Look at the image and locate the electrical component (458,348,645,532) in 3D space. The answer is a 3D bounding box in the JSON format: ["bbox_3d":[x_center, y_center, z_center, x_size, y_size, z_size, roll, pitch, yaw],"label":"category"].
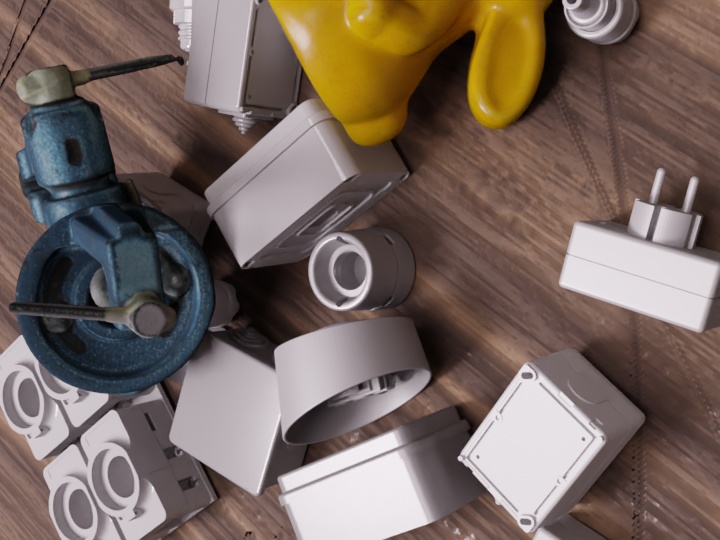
[{"bbox_3d":[0.109,0.101,0.621,0.061,0.061,0.096,46,123,26],"label":"electrical component"}]

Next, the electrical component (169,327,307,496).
[{"bbox_3d":[-0.077,0.095,0.749,0.100,0.048,0.099,25,106,31],"label":"electrical component"}]

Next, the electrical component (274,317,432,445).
[{"bbox_3d":[-0.005,0.067,0.672,0.099,0.099,0.064,-22,75,33],"label":"electrical component"}]

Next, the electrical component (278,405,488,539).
[{"bbox_3d":[0.014,0.133,0.672,0.113,0.078,0.057,-28,80,32],"label":"electrical component"}]

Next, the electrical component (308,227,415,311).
[{"bbox_3d":[0.000,0.000,0.693,0.055,0.047,0.055,2,94,34],"label":"electrical component"}]

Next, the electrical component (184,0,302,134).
[{"bbox_3d":[-0.080,-0.142,0.731,0.061,0.062,0.096,15,101,33],"label":"electrical component"}]

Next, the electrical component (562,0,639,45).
[{"bbox_3d":[0.128,-0.144,0.590,0.035,0.061,0.035,2,94,34],"label":"electrical component"}]

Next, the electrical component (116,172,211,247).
[{"bbox_3d":[-0.155,-0.017,0.792,0.062,0.061,0.096,31,113,28],"label":"electrical component"}]

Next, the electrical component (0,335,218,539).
[{"bbox_3d":[-0.202,0.123,0.825,0.105,0.060,0.186,-39,72,31],"label":"electrical component"}]

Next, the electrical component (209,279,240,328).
[{"bbox_3d":[-0.116,0.025,0.764,0.035,0.061,0.035,2,93,34],"label":"electrical component"}]

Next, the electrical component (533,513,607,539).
[{"bbox_3d":[0.108,0.185,0.612,0.047,0.077,0.065,31,109,29],"label":"electrical component"}]

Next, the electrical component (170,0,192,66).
[{"bbox_3d":[-0.115,-0.185,0.766,0.040,0.040,0.078,8,97,34],"label":"electrical component"}]

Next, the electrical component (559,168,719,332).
[{"bbox_3d":[0.163,-0.016,0.582,0.083,0.047,0.075,20,103,32],"label":"electrical component"}]

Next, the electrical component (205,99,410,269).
[{"bbox_3d":[-0.036,-0.055,0.696,0.113,0.078,0.057,-37,75,30],"label":"electrical component"}]
